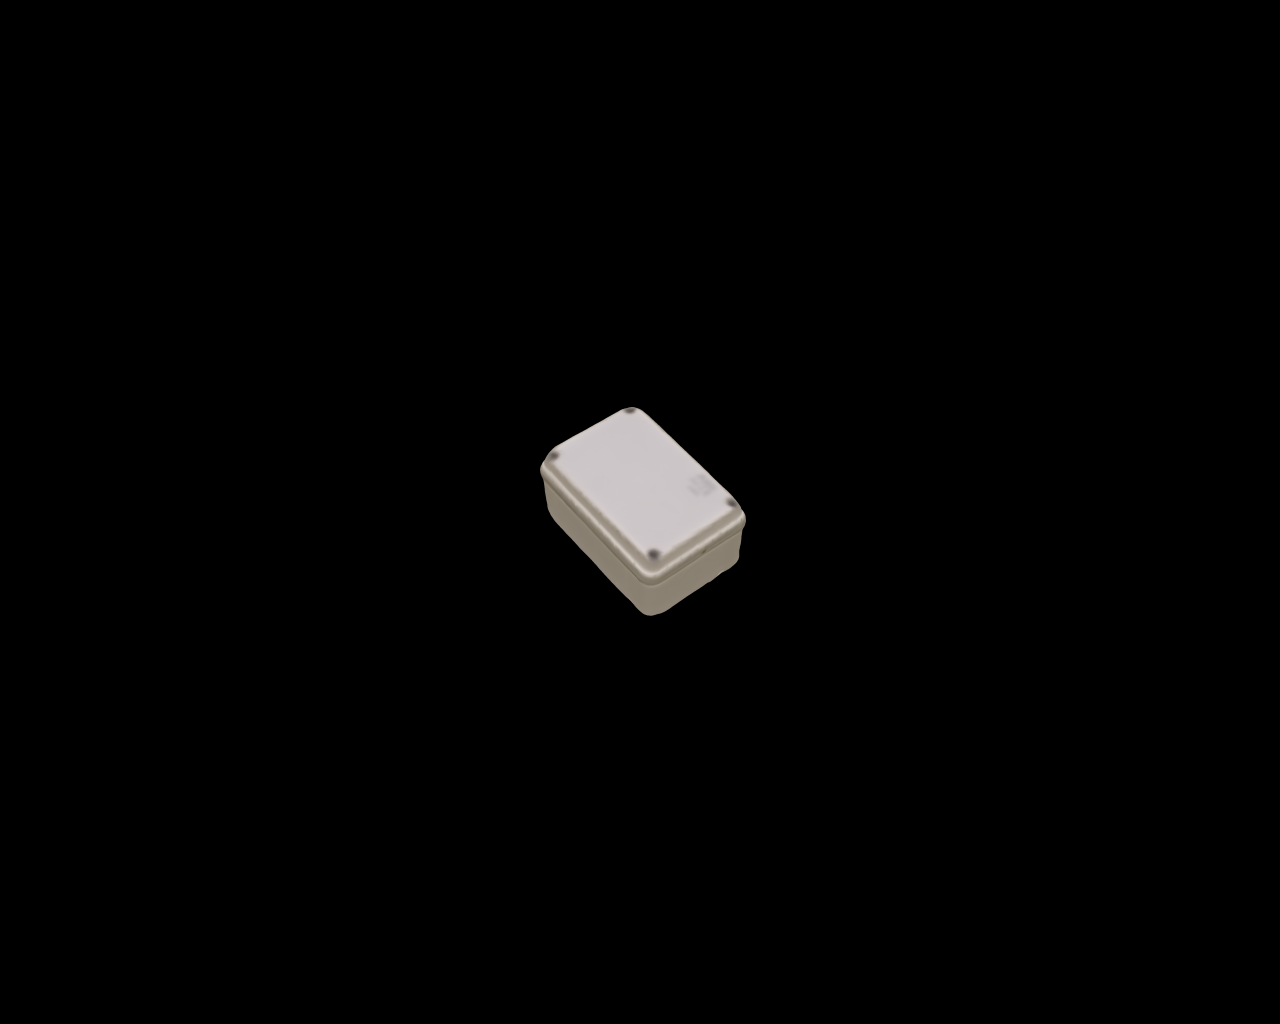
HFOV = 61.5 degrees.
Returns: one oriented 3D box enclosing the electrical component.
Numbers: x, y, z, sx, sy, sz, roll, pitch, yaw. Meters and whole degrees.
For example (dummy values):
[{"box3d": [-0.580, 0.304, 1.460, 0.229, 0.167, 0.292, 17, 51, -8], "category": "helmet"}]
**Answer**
[{"box3d": [0.001, -0.003, 0.650, 0.078, 0.113, 0.057, -32, -32, -22], "category": "electrical component"}]
